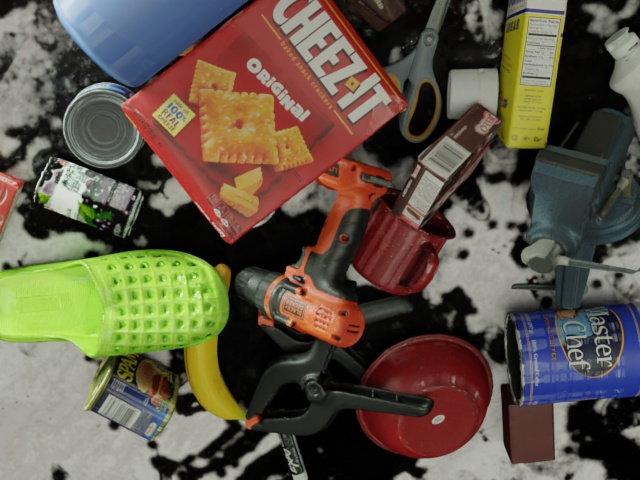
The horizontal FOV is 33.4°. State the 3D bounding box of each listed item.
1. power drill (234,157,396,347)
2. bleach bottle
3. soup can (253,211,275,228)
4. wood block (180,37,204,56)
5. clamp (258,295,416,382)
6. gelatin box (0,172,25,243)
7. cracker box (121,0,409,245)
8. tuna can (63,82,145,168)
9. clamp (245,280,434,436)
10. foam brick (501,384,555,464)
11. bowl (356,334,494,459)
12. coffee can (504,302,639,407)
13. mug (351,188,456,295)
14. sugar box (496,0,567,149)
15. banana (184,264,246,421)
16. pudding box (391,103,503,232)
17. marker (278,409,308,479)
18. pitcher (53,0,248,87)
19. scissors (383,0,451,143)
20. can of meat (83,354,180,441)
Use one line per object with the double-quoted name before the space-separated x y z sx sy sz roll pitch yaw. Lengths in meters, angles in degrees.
"power drill" -0.007 0.001 1.103 0.057 0.185 0.188 10 98 -45
"bleach bottle" 0.371 -0.108 1.099 0.103 0.068 0.250 -39 102 12
"soup can" -0.074 -0.059 1.090 0.068 0.102 0.068 0 109 0
"wood block" -0.159 -0.286 1.020 0.091 0.090 0.206 2 109 0
"clamp" 0.014 0.110 1.183 0.171 0.039 0.120 6 107 -2
"gelatin box" -0.366 -0.036 1.134 0.073 0.030 0.089 24 107 -8
"cracker box" -0.051 -0.123 0.992 0.213 0.072 0.164 -38 97 -3
"tuna can" -0.222 -0.118 1.105 0.086 0.034 0.086 0 109 0
"clamp" 0.009 0.161 1.152 0.210 0.036 0.164 -39 89 25
"foam brick" 0.235 0.207 1.208 0.051 0.053 0.078 -5 109 1
"bowl" 0.123 0.187 1.183 0.162 0.055 0.162 -5 115 -10
"coffee can" 0.278 0.124 1.153 0.140 0.103 0.103 -5 109 1
"mug" 0.087 0.010 1.112 0.093 0.117 0.082 14 116 -34
"sugar box" 0.207 -0.185 1.054 0.048 0.093 0.176 1 108 -2
"banana" -0.119 0.123 1.189 0.069 0.037 0.198 -17 112 -20
"pudding box" 0.126 -0.072 1.056 0.039 0.113 0.090 40 145 12
"marker" -0.030 0.253 1.240 0.020 0.020 0.121 -15 108 5
"pitcher" -0.113 -0.250 0.913 0.243 0.145 0.149 -40 113 8
"scissors" 0.091 -0.199 1.089 0.096 0.016 0.202 3 109 -2
"can of meat" -0.203 0.166 1.167 0.084 0.102 0.057 31 106 -13
